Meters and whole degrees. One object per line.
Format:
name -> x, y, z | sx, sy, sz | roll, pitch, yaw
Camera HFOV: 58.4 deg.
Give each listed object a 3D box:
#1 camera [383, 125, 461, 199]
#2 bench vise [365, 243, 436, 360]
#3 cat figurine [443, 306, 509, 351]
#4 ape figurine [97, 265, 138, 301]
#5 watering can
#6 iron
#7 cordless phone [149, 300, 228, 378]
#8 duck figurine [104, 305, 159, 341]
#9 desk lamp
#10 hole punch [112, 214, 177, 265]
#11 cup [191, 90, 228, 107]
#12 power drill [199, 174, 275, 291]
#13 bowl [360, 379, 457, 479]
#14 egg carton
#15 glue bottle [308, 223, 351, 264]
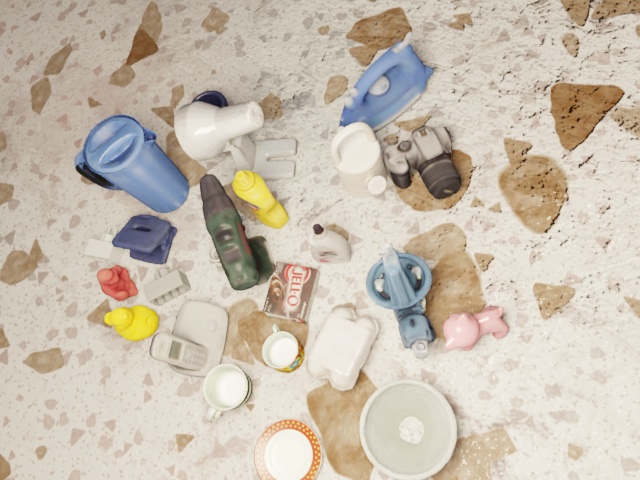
camera -> 0.215, -0.150, 1.159 | 0.143, 0.101, 0.136 | -24, 66, 4
bench vise -> 0.158, 0.095, 1.015 | 0.121, 0.220, 0.207 | -35, 66, -1
cat figurine -> 0.272, 0.153, 1.022 | 0.128, 0.118, 0.067 | -25, 66, 3
ape figurine -> -0.445, 0.088, 1.233 | 0.076, 0.092, 0.078 | 0, 70, 14
watering can -> 0.079, -0.165, 1.146 | 0.172, 0.194, 0.101 | 36, 82, 23
iron -> 0.119, -0.325, 1.226 | 0.258, 0.142, 0.118 | -44, 66, -5
cordless phone -> -0.256, 0.181, 1.101 | 0.094, 0.185, 0.147 | 1, 70, 14
duck figurine -> -0.397, 0.167, 1.195 | 0.104, 0.086, 0.077 | -1, 70, 13
desk lamp -> -0.174, -0.216, 1.216 | 0.203, 0.214, 0.118 | -3, 69, 12
hole punch -> -0.385, -0.010, 1.256 | 0.108, 0.091, 0.101 | 9, 72, 17
cup -> -0.231, -0.279, 1.319 | 0.117, 0.095, 0.092 | 20, 76, 20
power drill -> -0.163, 0.003, 1.133 | 0.075, 0.209, 0.229 | -24, 66, 4
bowl -> 0.156, 0.333, 1.005 | 0.167, 0.075, 0.167 | -5, 69, 12
egg carton -> 0.042, 0.203, 1.085 | 0.107, 0.069, 0.150 | 21, 76, 20
glue bottle -> 0.010, 0.004, 1.111 | 0.078, 0.173, 0.037 | -7, 68, 11
